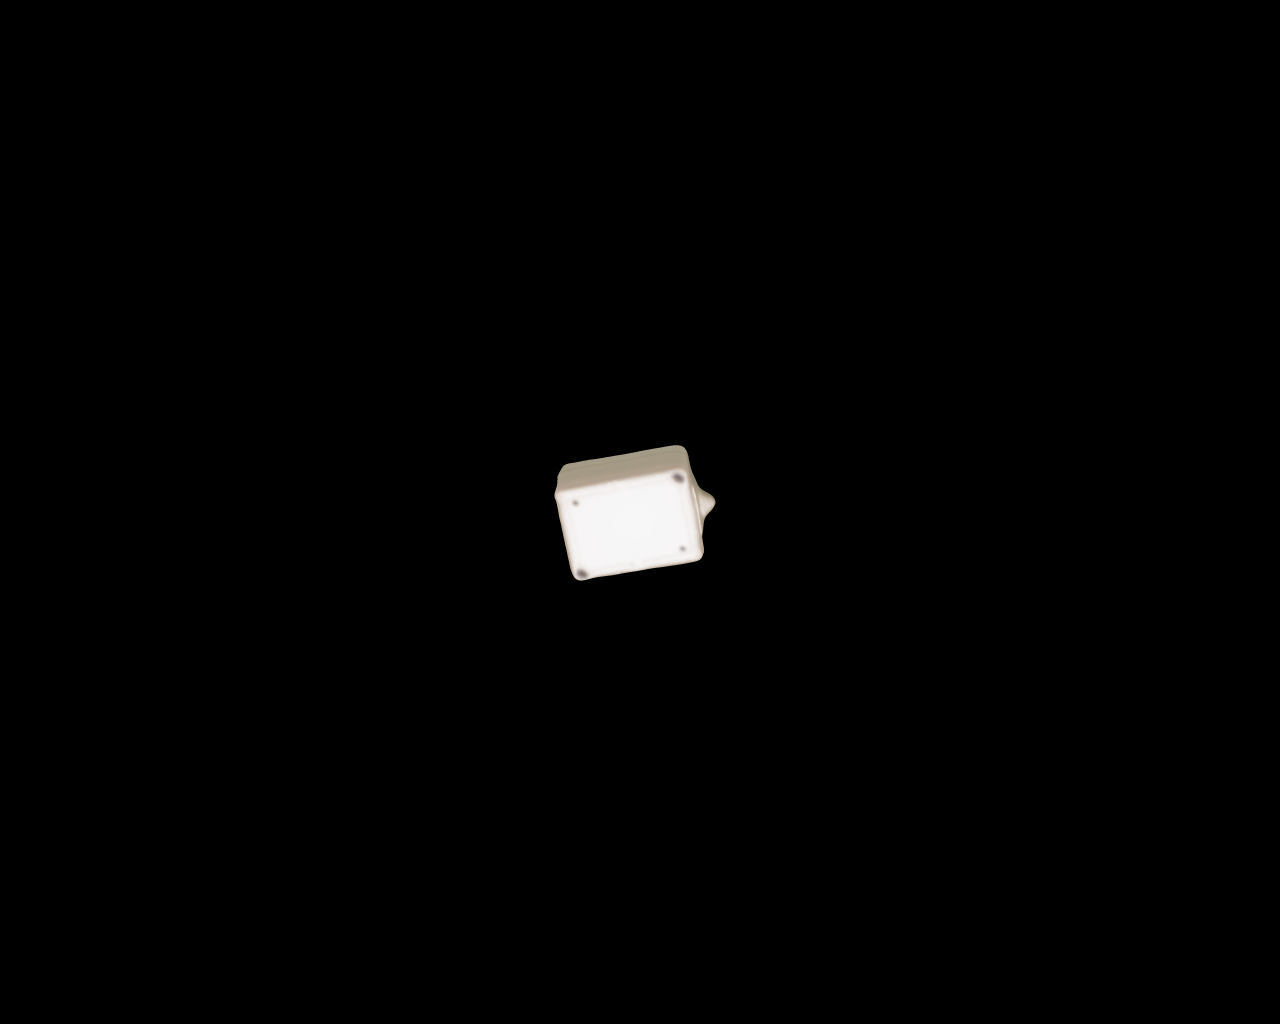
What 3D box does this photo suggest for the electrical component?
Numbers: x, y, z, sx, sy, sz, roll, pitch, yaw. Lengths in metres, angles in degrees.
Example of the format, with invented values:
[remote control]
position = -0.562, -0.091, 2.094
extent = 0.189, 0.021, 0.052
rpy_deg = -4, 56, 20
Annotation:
[electrical component]
position = 0.001, -0.003, 0.650
extent = 0.096, 0.061, 0.061
rpy_deg = -10, 20, 3
